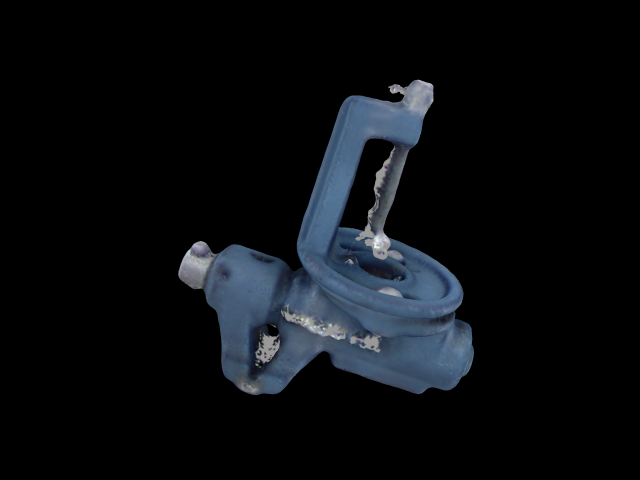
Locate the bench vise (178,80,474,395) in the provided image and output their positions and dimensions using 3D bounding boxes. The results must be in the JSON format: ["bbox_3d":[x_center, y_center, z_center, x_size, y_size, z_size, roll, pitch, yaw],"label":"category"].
[{"bbox_3d":[0.006,0.005,0.389,0.207,0.220,0.121,-4,20,-10],"label":"bench vise"}]
